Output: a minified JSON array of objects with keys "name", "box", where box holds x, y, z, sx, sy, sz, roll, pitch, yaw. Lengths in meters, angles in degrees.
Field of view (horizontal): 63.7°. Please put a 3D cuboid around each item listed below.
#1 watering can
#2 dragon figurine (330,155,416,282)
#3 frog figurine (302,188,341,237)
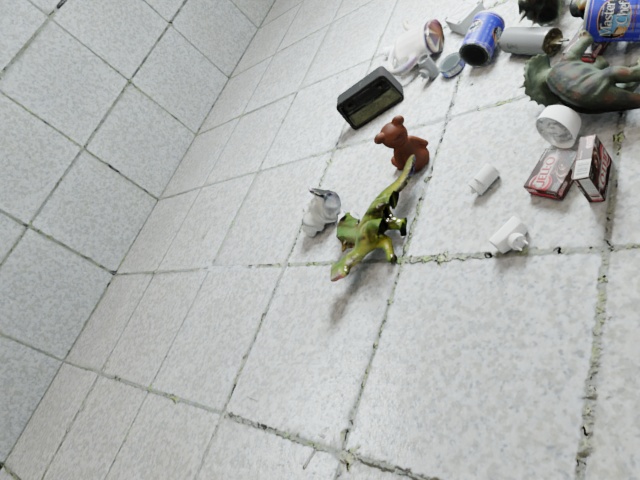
[{"name":"watering can","box":[0.354,-0.746,1.906,0.222,0.102,0.355,-14,48,41]},{"name":"dragon figurine","box":[0.131,-0.058,1.467,0.242,0.120,0.418,-5,54,46]},{"name":"frog figurine","box":[0.005,-0.085,1.699,0.138,0.123,0.157,23,112,48]}]
